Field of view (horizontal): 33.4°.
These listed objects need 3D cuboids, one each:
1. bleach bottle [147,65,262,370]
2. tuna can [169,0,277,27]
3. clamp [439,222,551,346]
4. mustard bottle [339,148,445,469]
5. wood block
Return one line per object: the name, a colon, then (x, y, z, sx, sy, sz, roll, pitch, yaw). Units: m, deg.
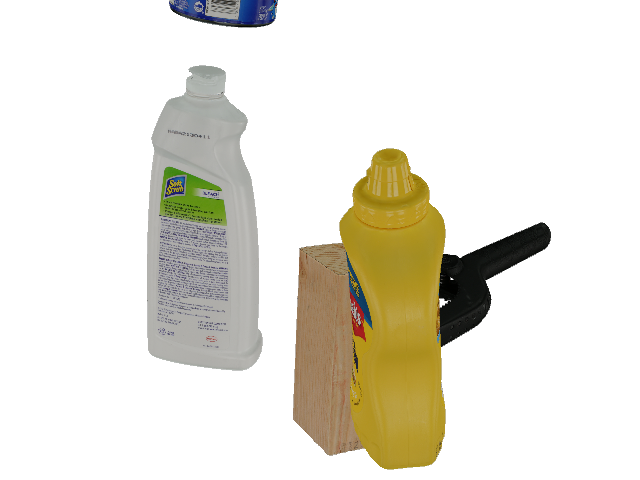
bleach bottle: (-0.092, -0.018, 0.889, 0.102, 0.251, 0.068, 7, 23, 4)
tuna can: (-0.075, -0.193, 0.833, 0.086, 0.034, 0.086, 8, 23, -3)
clamp: (0.100, 0.026, 0.950, 0.165, 0.036, 0.209, 15, 38, 20)
mustard bottle: (0.042, 0.034, 0.612, 0.058, 0.192, 0.096, -4, 35, -1)
wood block: (0.031, 0.113, 1.152, 0.090, 0.206, 0.091, -7, 21, -26)
